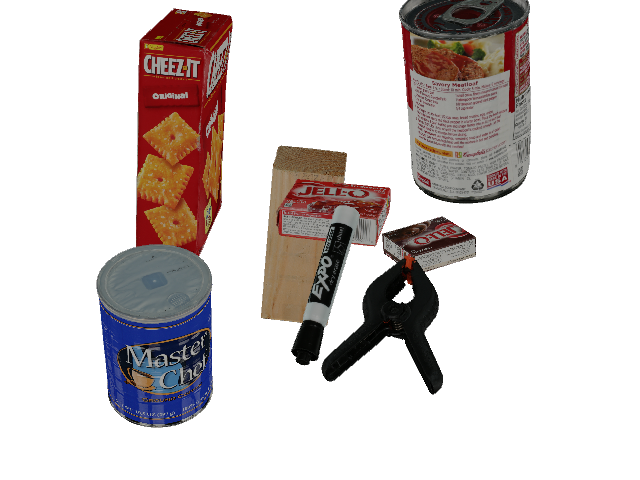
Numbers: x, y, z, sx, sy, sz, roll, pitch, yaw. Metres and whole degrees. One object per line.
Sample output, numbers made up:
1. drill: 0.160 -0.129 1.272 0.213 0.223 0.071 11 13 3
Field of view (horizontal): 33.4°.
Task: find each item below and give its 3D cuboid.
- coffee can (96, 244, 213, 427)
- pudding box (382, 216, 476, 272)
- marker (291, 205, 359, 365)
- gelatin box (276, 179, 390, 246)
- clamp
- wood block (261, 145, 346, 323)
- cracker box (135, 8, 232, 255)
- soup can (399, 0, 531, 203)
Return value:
1. coffee can: -0.152 0.089 0.995 0.103 0.140 0.103 2 38 -2
2. pudding box: 0.162 0.007 1.594 0.113 0.039 0.090 -18 28 -22
3. marker: 0.004 0.030 0.738 0.020 0.121 0.020 14 -28 7
4. gelatin box: 0.012 -0.026 0.940 0.089 0.030 0.073 7 25 11
5. clamp: 0.085 0.088 1.087 0.120 0.171 0.039 16 -38 17
6. wood block: -0.022 -0.007 1.366 0.090 0.206 0.090 6 25 0
7. cracker box: -0.136 -0.111 1.079 0.072 0.214 0.164 6 23 1
8. soup can: 0.081 -0.080 0.586 0.068 0.102 0.068 -5 34 3
